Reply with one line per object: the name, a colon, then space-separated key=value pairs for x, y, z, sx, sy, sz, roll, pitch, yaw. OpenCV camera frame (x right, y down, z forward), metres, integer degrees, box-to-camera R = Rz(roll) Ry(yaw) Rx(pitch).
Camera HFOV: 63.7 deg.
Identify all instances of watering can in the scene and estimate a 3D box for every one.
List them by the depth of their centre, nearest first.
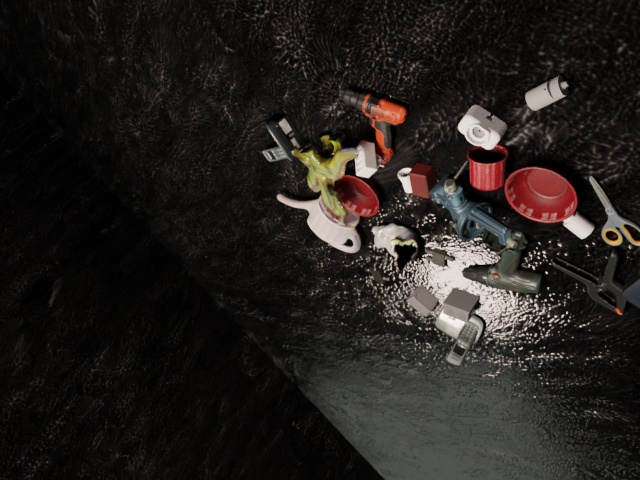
watering can: x=0.005 y=-0.088 z=1.739 sx=0.348 sy=0.106 sz=0.220 roll=38 pitch=147 yaw=5

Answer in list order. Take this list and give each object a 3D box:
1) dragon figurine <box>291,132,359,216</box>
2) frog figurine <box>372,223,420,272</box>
dragon figurine: x=0.039 y=-0.179 z=1.501 sx=0.414 sy=0.123 sz=0.239 roll=35 pitch=150 yaw=62
frog figurine: x=0.240 y=0.003 z=1.627 sx=0.135 sy=0.122 sz=0.162 roll=50 pitch=-175 yaw=-30
